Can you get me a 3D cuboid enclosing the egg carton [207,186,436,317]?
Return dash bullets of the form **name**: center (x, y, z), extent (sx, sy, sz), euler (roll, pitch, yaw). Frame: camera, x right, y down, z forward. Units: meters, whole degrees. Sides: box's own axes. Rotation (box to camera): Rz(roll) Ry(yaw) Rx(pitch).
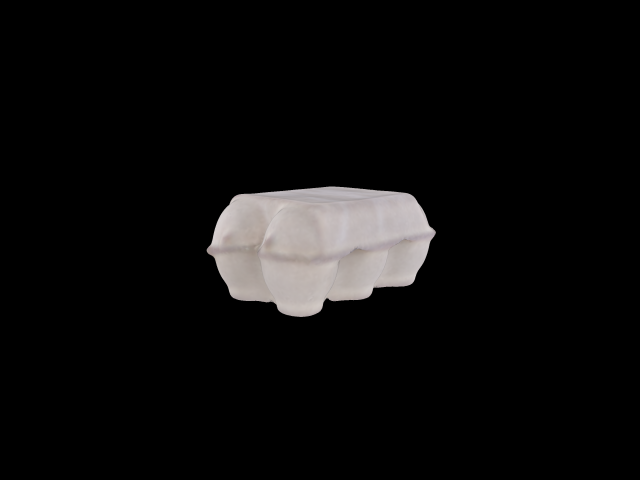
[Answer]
- **egg carton**: center (0.004, 0.001, 0.400), extent (0.107, 0.069, 0.151), euler (10, 15, 42)
